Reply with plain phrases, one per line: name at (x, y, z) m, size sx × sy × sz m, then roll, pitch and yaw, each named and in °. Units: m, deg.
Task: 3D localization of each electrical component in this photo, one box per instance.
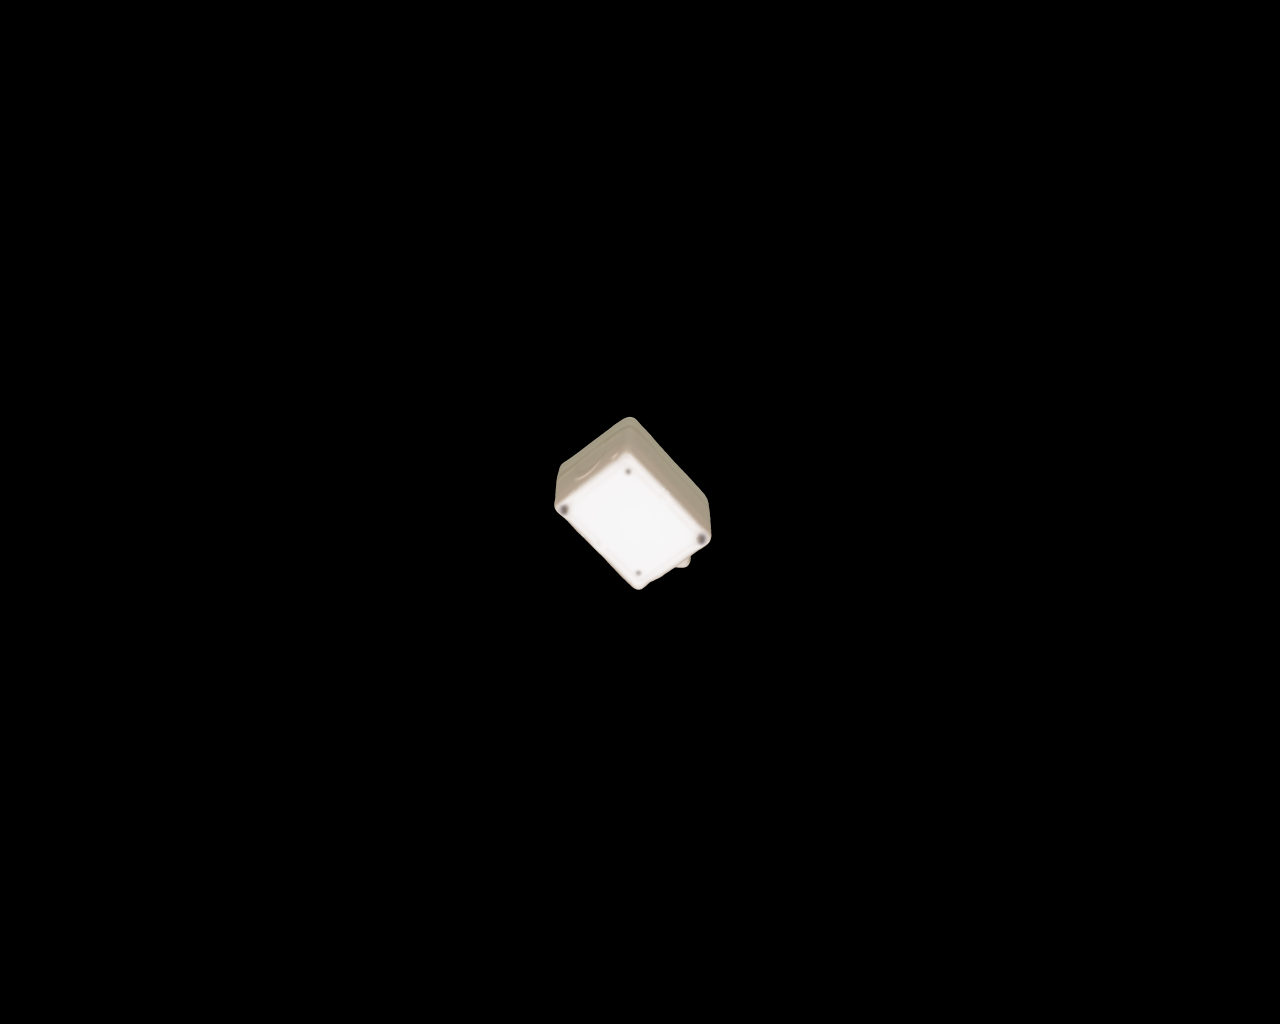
electrical component at (0.001, -0.003, 0.650) m, size 0.061 × 0.096 × 0.061 m, roll -36°, pitch 24°, yaw 18°
